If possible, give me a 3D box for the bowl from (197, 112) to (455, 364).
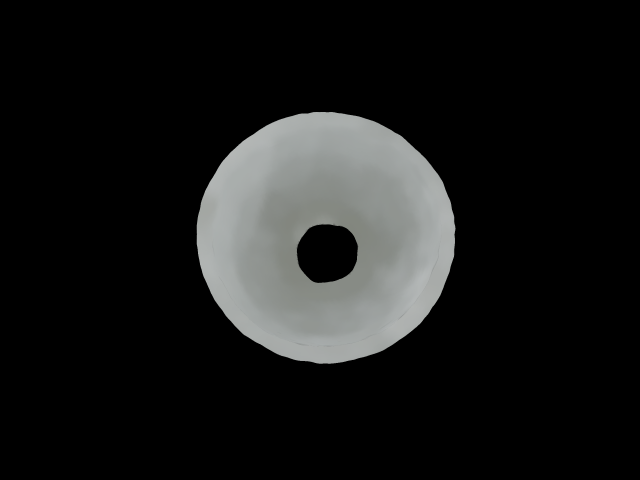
[{"bbox_3d":[0.004,0.001,0.400,0.167,0.075,0.167,0,78,0],"label":"bowl"}]
